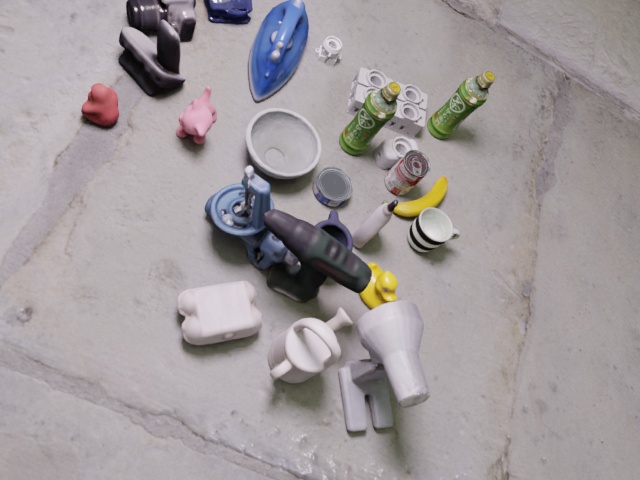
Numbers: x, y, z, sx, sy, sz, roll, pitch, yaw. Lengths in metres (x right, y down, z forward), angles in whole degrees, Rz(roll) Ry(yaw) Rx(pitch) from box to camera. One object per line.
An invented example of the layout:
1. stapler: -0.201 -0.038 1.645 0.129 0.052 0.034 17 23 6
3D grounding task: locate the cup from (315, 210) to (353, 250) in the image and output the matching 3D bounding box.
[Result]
1. cup: 0.011 0.004 1.173 0.092 0.094 0.118 13 64 -17

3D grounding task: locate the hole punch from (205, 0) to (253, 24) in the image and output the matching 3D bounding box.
1. hole punch: -0.209 -0.568 1.328 0.109 0.091 0.101 -8 72 -25

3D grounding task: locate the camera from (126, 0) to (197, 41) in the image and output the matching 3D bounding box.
1. camera: -0.349 -0.515 1.242 0.137 0.100 0.143 -17 76 -27

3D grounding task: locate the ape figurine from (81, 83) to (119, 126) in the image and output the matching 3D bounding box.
1. ape figurine: -0.424 -0.270 1.111 0.078 0.092 0.076 -28 81 -29

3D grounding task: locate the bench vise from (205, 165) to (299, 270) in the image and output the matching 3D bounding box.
1. bench vise: -0.108 -0.049 1.074 0.208 0.219 0.121 27 61 -10

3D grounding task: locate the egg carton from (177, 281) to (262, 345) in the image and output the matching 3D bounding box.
1. egg carton: -0.183 0.134 1.052 0.151 0.069 0.107 -9 72 -25

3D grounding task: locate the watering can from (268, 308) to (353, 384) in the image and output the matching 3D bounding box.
1. watering can: -0.016 0.186 1.027 0.101 0.193 0.173 32 60 -6

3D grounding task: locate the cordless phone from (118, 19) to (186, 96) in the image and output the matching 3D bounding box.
1. cordless phone: -0.332 -0.395 1.149 0.147 0.184 0.094 44 59 0

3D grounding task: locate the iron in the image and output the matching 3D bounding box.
1. iron: -0.089 -0.446 1.297 0.119 0.141 0.258 22 62 -12

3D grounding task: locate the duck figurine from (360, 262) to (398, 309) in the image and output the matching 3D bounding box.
1. duck figurine: 0.128 0.091 1.189 0.078 0.086 0.104 -12 73 -26

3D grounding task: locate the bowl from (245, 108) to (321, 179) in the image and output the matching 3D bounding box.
1. bowl: -0.086 -0.195 1.229 0.168 0.074 0.167 9 65 -19

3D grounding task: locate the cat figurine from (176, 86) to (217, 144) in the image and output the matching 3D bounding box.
1. cat figurine: -0.246 -0.256 1.164 0.067 0.117 0.128 21 62 -13

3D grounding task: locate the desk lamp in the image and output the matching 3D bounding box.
1. desk lamp: 0.122 0.235 1.052 0.118 0.213 0.203 0 68 -22

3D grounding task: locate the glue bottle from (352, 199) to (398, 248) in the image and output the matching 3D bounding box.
1. glue bottle: 0.121 -0.044 1.193 0.037 0.173 0.078 41 59 -2

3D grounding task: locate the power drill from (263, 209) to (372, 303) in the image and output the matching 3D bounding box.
1. power drill: -0.026 0.042 1.075 0.230 0.208 0.076 27 61 -10
